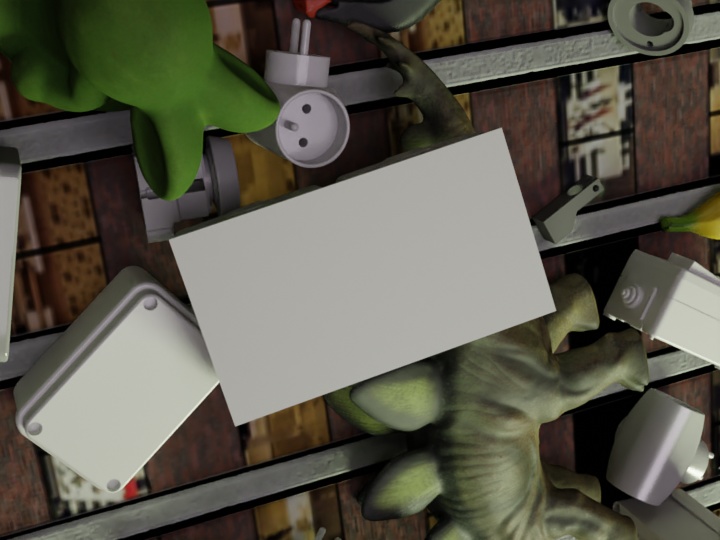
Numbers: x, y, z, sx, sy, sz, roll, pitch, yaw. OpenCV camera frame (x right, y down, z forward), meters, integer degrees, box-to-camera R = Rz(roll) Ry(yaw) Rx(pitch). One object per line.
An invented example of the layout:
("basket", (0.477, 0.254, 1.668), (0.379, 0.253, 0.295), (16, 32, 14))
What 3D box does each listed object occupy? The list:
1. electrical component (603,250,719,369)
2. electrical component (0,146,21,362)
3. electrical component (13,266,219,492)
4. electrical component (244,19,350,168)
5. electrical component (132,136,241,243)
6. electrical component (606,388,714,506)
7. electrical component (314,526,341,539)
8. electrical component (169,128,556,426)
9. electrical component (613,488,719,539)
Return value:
("electrical component", (0.226, 0.023, 0.769), (0.096, 0.062, 0.061), (22, 95, -26))
("electrical component", (-0.214, -0.011, 0.571), (0.057, 0.078, 0.113), (3, 103, -20))
("electrical component", (-0.140, 0.064, 0.634), (0.113, 0.057, 0.078), (-48, 116, -4))
("electrical component", (-0.037, -0.104, 0.617), (0.044, 0.077, 0.079), (1, 104, -22))
("electrical component", (-0.100, -0.052, 0.624), (0.055, 0.048, 0.066), (-10, 108, -12))
("electrical component", (0.236, 0.138, 0.815), (0.079, 0.044, 0.077), (23, 95, -26))
("electrical component", (-0.036, 0.213, 0.723), (0.077, 0.044, 0.079), (44, 65, -40))
("electrical component", (0.000, 0.000, 0.602), (0.186, 0.060, 0.105), (-19, 99, -7))
("electrical component", (0.243, 0.221, 0.804), (0.057, 0.113, 0.078), (-9, 108, -16))
